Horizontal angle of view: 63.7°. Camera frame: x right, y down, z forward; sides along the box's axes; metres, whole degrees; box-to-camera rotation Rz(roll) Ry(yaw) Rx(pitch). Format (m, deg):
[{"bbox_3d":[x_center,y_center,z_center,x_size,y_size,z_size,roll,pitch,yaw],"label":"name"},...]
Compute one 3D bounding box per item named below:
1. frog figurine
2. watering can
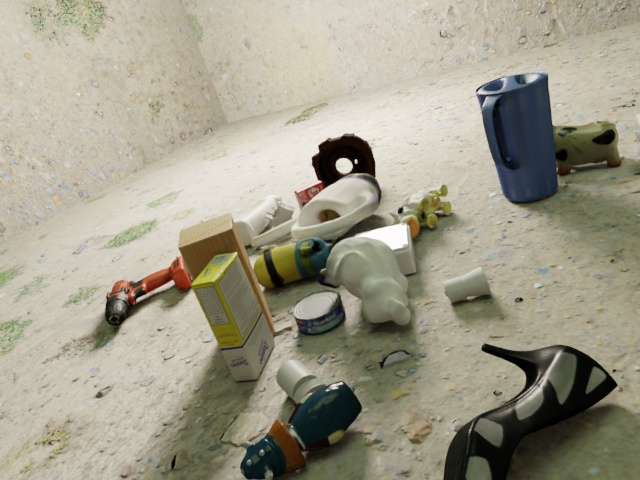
[{"bbox_3d":[0.085,0.061,0.810,0.123,0.136,0.160,-59,25,-2],"label":"frog figurine"},{"bbox_3d":[0.004,-0.060,1.198,0.345,0.103,0.228,-11,20,42],"label":"watering can"}]
